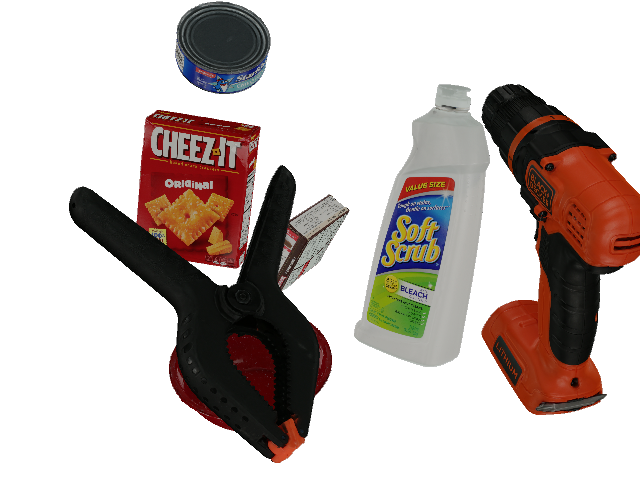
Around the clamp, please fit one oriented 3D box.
[{"bbox_3d":[-0.067,0.041,0.682,0.164,0.210,0.036,-3,-30,-28],"label":"clamp"}]

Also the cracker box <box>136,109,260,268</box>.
[{"bbox_3d":[-0.187,-0.075,1.605,0.164,0.214,0.072,10,19,6],"label":"cracker box"}]

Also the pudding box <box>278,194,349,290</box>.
[{"bbox_3d":[-0.020,0.002,1.291,0.039,0.090,0.113,36,33,10],"label":"pudding box"}]

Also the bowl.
[{"bbox_3d":[-0.067,0.139,1.065,0.162,0.055,0.162,-2,37,2],"label":"bowl"}]

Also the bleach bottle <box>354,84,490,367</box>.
[{"bbox_3d":[0.097,-0.017,0.974,0.103,0.251,0.067,19,21,35],"label":"bleach bottle"}]

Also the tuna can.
[{"bbox_3d":[-0.090,-0.176,0.980,0.086,0.086,0.034,0,-32,-12],"label":"tuna can"}]

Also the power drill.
[{"bbox_3d":[0.149,0.007,0.713,0.057,0.188,0.184,-9,35,-11],"label":"power drill"}]
